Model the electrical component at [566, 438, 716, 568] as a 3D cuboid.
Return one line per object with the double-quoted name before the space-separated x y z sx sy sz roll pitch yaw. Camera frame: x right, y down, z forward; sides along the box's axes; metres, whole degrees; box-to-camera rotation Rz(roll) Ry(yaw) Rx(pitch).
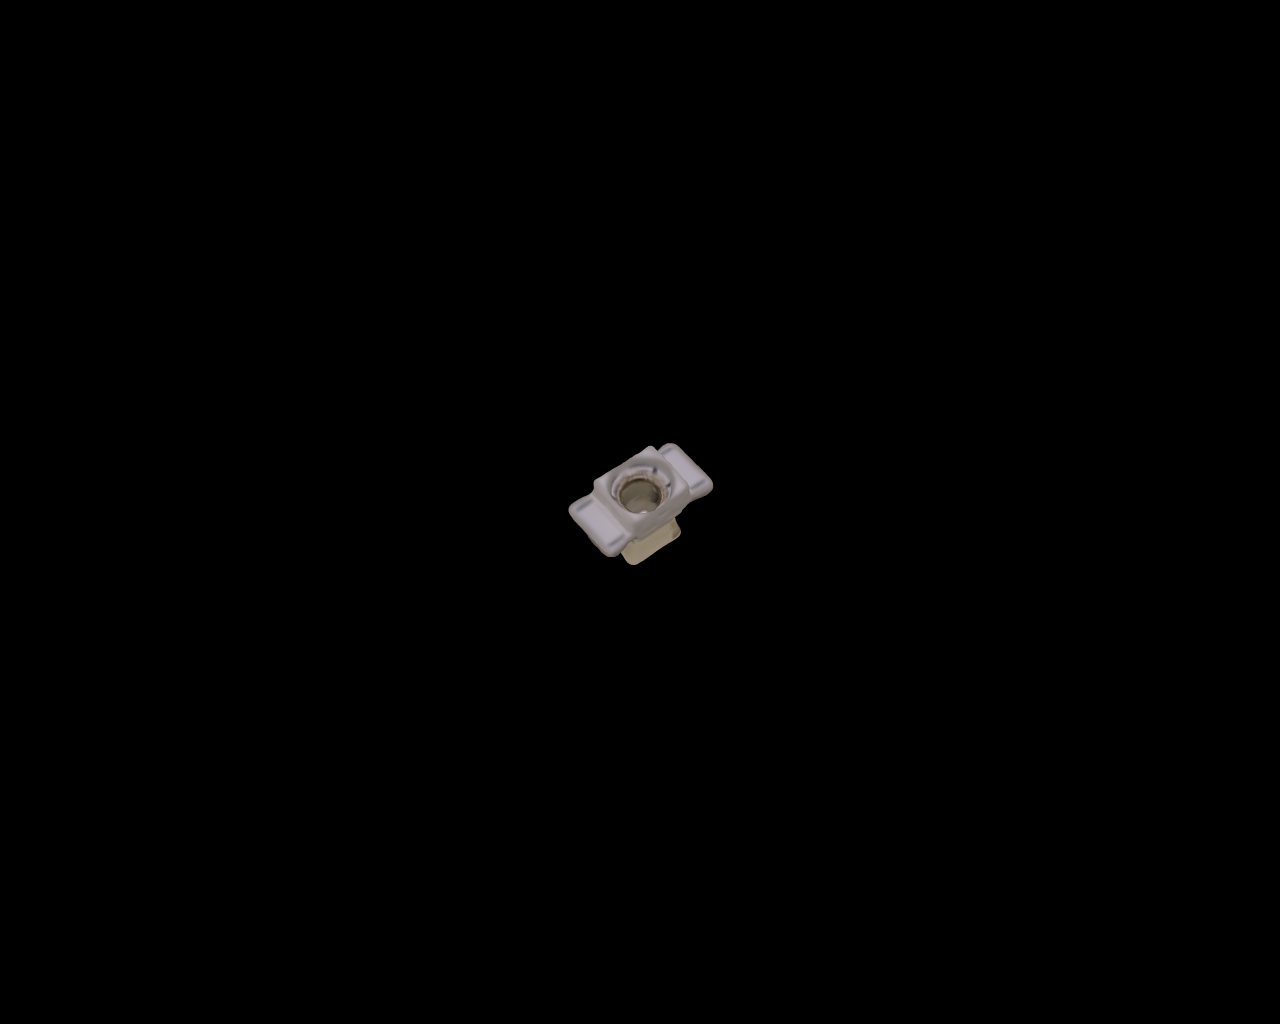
"electrical component" 0.001 -0.003 0.650 0.081 0.042 0.063 -32 -26 -18
